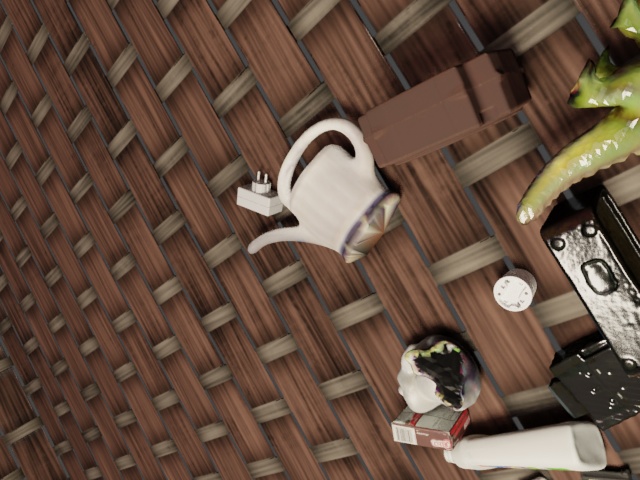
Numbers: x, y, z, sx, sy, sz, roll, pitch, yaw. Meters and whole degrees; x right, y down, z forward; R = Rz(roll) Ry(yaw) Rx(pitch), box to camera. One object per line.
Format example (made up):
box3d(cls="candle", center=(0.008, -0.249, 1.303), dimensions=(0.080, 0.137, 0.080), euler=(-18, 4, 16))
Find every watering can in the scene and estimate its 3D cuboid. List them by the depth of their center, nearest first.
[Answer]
box3d(cls="watering can", center=(0.003, -0.046, 0.922), dimensions=(0.226, 0.105, 0.341), euler=(42, 123, 17))

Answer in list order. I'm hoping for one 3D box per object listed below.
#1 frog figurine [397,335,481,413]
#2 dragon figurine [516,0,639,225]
box3d(cls="frog figurine", center=(0.201, 0.240, 0.890), dimensions=(0.138, 0.125, 0.156), euler=(27, 155, 16))
box3d(cls="dragon figurine", center=(0.418, -0.156, 0.570), dimensions=(0.244, 0.122, 0.406), euler=(28, 103, 20))
